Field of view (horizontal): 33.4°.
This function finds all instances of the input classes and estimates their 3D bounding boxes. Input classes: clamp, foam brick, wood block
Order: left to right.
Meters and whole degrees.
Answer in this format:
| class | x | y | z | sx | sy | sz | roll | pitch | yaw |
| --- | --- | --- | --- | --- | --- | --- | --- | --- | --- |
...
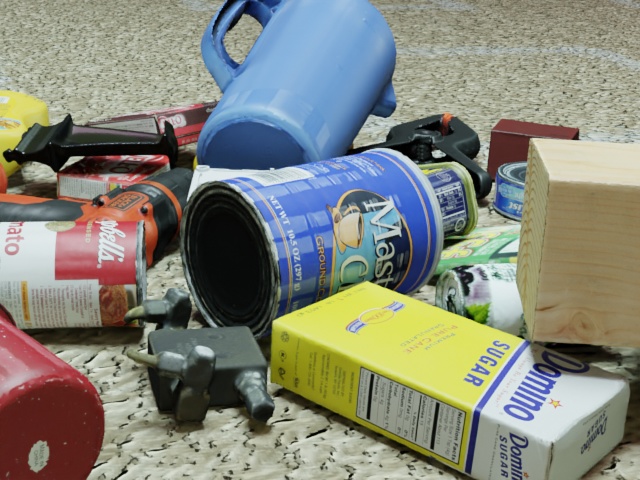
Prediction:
| class | x | y | z | sx | sy | sz | roll | pitch | yaw |
| --- | --- | --- | --- | --- | --- | --- | --- | --- | --- |
| clamp | 0.092 | -0.087 | 1.041 | 0.165 | 0.036 | 0.209 | 6 | 22 | 12 |
| foam brick | 0.203 | -0.082 | 1.019 | 0.078 | 0.051 | 0.052 | 11 | 22 | 20 |
| wood block | 0.216 | 0.004 | 0.569 | 0.206 | 0.091 | 0.090 | 3 | 19 | 4 |

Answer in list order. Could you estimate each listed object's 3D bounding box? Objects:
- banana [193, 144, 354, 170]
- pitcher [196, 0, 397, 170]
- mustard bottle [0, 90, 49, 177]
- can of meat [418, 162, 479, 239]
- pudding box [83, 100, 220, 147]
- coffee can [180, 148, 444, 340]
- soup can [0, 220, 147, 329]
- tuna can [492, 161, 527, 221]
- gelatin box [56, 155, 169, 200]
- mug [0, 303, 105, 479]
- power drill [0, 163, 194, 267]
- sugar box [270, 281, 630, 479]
| class | x | y | z | sx | sy | sz | roll | pitch | yaw |
| --- | --- | --- | --- | --- | --- | --- | --- | --- | --- |
| banana | -0.053 | -0.081 | 1.011 | 0.070 | 0.037 | 0.197 | 38 | 37 | 28 |
| pitcher | -0.029 | -0.126 | 0.937 | 0.149 | 0.145 | 0.242 | 1 | 33 | 17 |
| mustard bottle | -0.304 | -0.086 | 0.950 | 0.096 | 0.058 | 0.191 | 0 | 20 | -3 |
| can of meat | 0.052 | -0.020 | 0.802 | 0.083 | 0.057 | 0.102 | -19 | 12 | -39 |
| pudding box | -0.155 | -0.106 | 1.019 | 0.114 | 0.039 | 0.089 | -3 | 11 | 43 |
| coffee can | -0.005 | 0.001 | 0.691 | 0.140 | 0.103 | 0.103 | -14 | 26 | -38 |
| soup can | -0.160 | 0.022 | 0.664 | 0.102 | 0.068 | 0.068 | 0 | 20 | -6 |
| tuna can | 0.196 | -0.042 | 0.936 | 0.086 | 0.034 | 0.086 | 3 | 20 | -1 |
| gelatin box | -0.174 | -0.054 | 0.921 | 0.073 | 0.030 | 0.089 | 8 | 21 | 15 |
| mug | -0.159 | 0.088 | 0.474 | 0.082 | 0.093 | 0.117 | 25 | 59 | 36 |
| power drill | -0.196 | -0.026 | 0.803 | 0.188 | 0.057 | 0.184 | 8 | 20 | 15 |
| sugar box | 0.067 | 0.076 | 0.579 | 0.176 | 0.048 | 0.093 | 16 | 24 | 35 |
